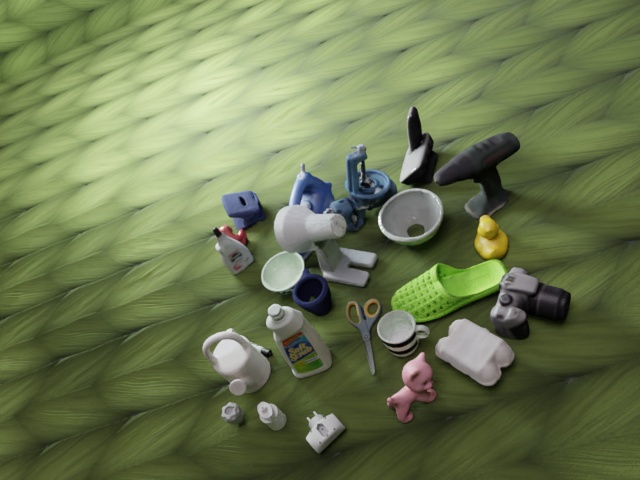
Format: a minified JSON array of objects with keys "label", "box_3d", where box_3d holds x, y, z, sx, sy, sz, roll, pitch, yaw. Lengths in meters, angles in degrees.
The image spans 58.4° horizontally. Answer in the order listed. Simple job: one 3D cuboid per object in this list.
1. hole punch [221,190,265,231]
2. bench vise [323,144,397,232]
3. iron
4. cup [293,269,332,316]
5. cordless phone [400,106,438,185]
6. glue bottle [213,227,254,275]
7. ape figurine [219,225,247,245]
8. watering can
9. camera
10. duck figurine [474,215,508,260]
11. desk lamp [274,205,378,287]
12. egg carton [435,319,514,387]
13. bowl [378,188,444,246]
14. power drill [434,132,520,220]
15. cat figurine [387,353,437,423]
[{"label":"hole punch","box_3d":[-0.227,-0.100,1.692,0.101,0.091,0.108,-30,48,1]},{"label":"bench vise","box_3d":[0.098,-0.131,1.482,0.121,0.220,0.208,27,69,37]},{"label":"iron","box_3d":[-0.048,-0.079,1.560,0.118,0.142,0.258,-2,54,23]},{"label":"cup","box_3d":[-0.013,0.135,1.409,0.091,0.095,0.117,-24,48,6]},{"label":"cordless phone","box_3d":[0.247,-0.251,1.531,0.094,0.185,0.147,-1,54,24]},{"label":"glue bottle","box_3d":[-0.247,0.021,1.551,0.078,0.174,0.037,-41,49,-9]},{"label":"ape figurine","box_3d":[-0.256,-0.008,1.633,0.077,0.092,0.076,-6,52,21]},{"label":"watering can","box_3d":[-0.193,0.275,1.315,0.101,0.195,0.172,-42,49,-10]},{"label":"camera","box_3d":[0.443,0.132,1.200,0.136,0.101,0.143,13,61,32]},{"label":"duck figurine","box_3d":[0.398,-0.010,1.342,0.077,0.086,0.104,-14,50,14]},{"label":"desk lamp","box_3d":[0.013,0.005,1.418,0.202,0.214,0.118,8,58,29]},{"label":"egg carton","box_3d":[0.322,0.234,1.197,0.149,0.070,0.107,29,70,38]},{"label":"bowl","box_3d":[0.236,-0.045,1.450,0.167,0.075,0.167,-12,50,16]},{"label":"power drill","box_3d":[0.383,-0.147,1.373,0.230,0.209,0.075,-38,48,-7]},{"label":"cat figurine","box_3d":[0.187,0.298,1.175,0.128,0.118,0.067,-41,49,-9]}]
